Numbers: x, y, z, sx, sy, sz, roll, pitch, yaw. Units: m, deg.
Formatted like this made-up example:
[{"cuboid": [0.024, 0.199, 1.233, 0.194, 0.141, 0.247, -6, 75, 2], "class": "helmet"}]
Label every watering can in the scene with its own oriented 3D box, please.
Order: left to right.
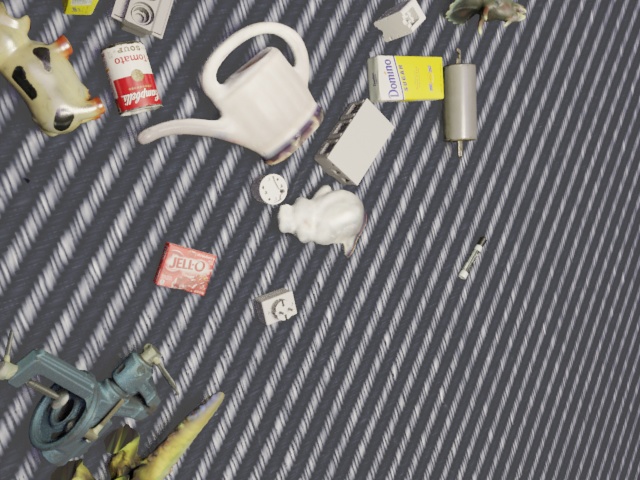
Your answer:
[{"cuboid": [-0.127, -0.221, 0.892, 0.352, 0.104, 0.221, -50, 116, -19], "class": "watering can"}]

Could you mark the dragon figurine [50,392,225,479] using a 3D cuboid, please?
[{"cuboid": [-0.308, 0.447, 0.854, 0.414, 0.123, 0.238, -27, 125, -24], "class": "dragon figurine"}]

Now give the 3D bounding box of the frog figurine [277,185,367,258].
[{"cuboid": [0.003, -0.049, 0.981, 0.158, 0.120, 0.141, 23, 50, -22], "class": "frog figurine"}]
